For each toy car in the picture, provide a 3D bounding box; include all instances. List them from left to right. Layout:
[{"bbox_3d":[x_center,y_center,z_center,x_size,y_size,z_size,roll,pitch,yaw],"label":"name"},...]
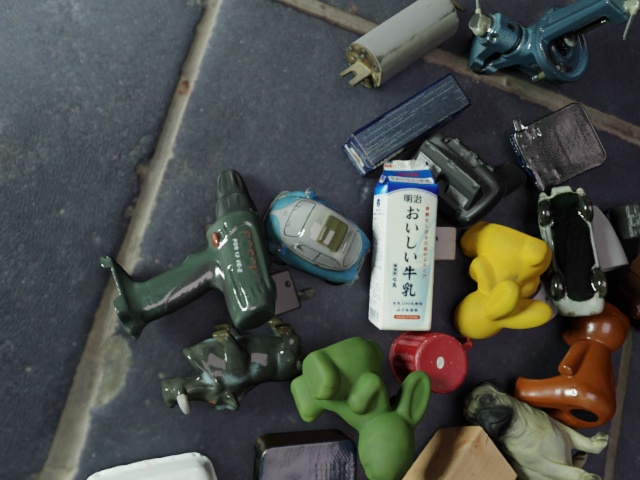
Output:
[{"bbox_3d":[-0.002,-0.002,0.737,0.161,0.103,0.109,30,77,-7],"label":"toy car"},{"bbox_3d":[0.376,0.014,0.804,0.074,0.056,0.201,-7,71,16],"label":"toy car"}]

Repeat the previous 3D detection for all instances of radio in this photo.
[{"bbox_3d":[-0.023,0.370,0.696,0.131,0.073,0.229,3,80,-13],"label":"radio"}]

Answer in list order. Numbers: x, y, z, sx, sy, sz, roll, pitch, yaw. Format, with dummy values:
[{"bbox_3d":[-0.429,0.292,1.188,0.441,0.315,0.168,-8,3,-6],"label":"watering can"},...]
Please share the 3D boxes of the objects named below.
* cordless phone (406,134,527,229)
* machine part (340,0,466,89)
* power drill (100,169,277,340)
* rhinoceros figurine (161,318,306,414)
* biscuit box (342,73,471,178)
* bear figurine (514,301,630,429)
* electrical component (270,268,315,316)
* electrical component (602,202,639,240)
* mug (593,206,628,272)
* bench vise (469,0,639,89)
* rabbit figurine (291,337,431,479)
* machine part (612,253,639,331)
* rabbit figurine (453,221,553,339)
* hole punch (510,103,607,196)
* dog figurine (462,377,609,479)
[{"bbox_3d":[0.233,-0.110,0.829,0.184,0.088,0.147,-26,62,-37],"label":"cordless phone"},{"bbox_3d":[0.128,-0.307,0.824,0.243,0.079,0.079,-38,93,-15],"label":"machine part"},{"bbox_3d":[-0.166,0.025,0.693,0.207,0.086,0.232,-18,62,-16],"label":"power drill"},{"bbox_3d":[-0.112,0.165,0.706,0.190,0.073,0.112,-11,96,-17],"label":"rhinoceros figurine"},{"bbox_3d":[0.133,-0.174,0.816,0.203,0.059,0.063,-33,90,-16],"label":"biscuit box"},{"bbox_3d":[0.391,0.177,0.817,0.120,0.132,0.196,38,54,-21],"label":"bear figurine"},{"bbox_3d":[-0.056,0.071,0.754,0.094,0.021,0.063,-15,86,-15],"label":"electrical component"},{"bbox_3d":[0.534,-0.032,0.869,0.134,0.115,0.058,-6,88,-15],"label":"electrical component"},{"bbox_3d":[0.419,0.004,0.860,0.110,0.080,0.107,-10,74,-4],"label":"mug"},{"bbox_3d":[0.351,-0.314,0.808,0.223,0.241,0.129,26,73,-26],"label":"bench vise"},{"bbox_3d":[0.063,0.219,0.682,0.159,0.121,0.170,-10,56,-35],"label":"rabbit figurine"},{"bbox_3d":[0.558,0.073,0.844,0.179,0.056,0.179,-7,125,-11],"label":"machine part"},{"bbox_3d":[0.265,0.074,0.782,0.122,0.162,0.173,31,94,-21],"label":"rabbit figurine"},{"bbox_3d":[0.379,-0.147,0.871,0.116,0.092,0.142,-25,92,14],"label":"hole punch"},{"bbox_3d":[0.286,0.300,0.780,0.191,0.172,0.121,26,32,19],"label":"dog figurine"}]
